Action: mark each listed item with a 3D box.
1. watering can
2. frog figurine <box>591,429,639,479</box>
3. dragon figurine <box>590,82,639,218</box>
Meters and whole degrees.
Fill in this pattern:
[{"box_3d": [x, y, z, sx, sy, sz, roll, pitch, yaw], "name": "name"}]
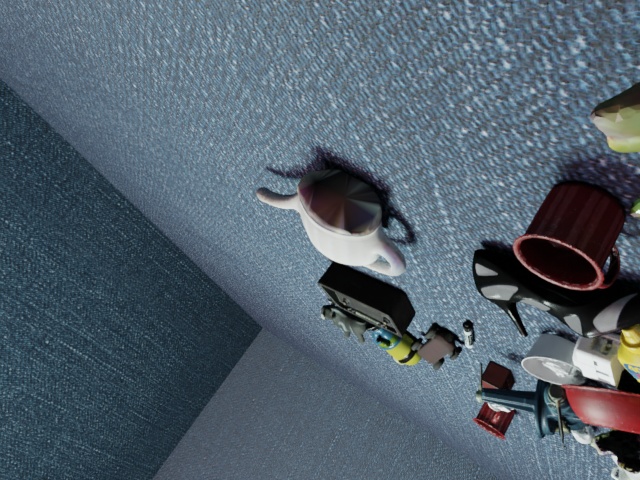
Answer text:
[{"box_3d": [0.003, -0.047, 0.926, 0.350, 0.105, 0.220, 31, 161, 19], "name": "watering can"}, {"box_3d": [0.587, 0.403, 0.918, 0.158, 0.125, 0.136, 43, 155, -12], "name": "frog figurine"}, {"box_3d": [0.375, -0.003, 0.341, 0.412, 0.124, 0.237, 24, 152, 11], "name": "dragon figurine"}]
